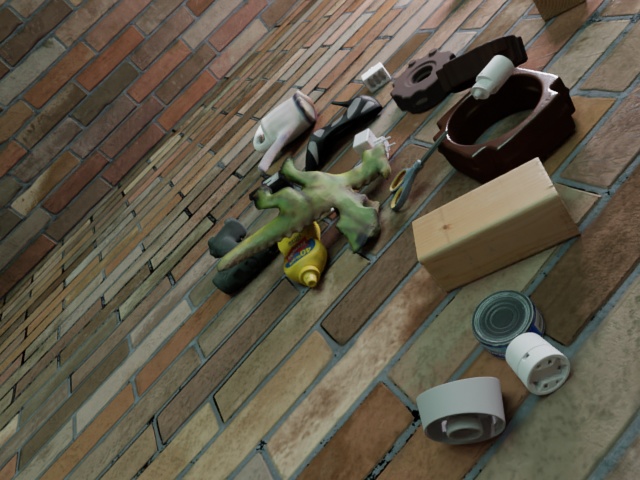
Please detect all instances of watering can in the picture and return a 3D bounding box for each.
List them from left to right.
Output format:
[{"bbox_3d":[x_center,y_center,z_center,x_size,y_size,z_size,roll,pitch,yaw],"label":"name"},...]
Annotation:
[{"bbox_3d":[-0.106,-0.325,1.529,0.223,0.102,0.355,-34,31,15],"label":"watering can"}]

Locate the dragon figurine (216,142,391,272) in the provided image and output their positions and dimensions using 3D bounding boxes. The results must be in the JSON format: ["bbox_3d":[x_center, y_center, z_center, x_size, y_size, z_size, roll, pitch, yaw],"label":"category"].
[{"bbox_3d":[0.003,-0.051,1.023,0.244,0.417,0.119,21,-28,31],"label":"dragon figurine"}]
